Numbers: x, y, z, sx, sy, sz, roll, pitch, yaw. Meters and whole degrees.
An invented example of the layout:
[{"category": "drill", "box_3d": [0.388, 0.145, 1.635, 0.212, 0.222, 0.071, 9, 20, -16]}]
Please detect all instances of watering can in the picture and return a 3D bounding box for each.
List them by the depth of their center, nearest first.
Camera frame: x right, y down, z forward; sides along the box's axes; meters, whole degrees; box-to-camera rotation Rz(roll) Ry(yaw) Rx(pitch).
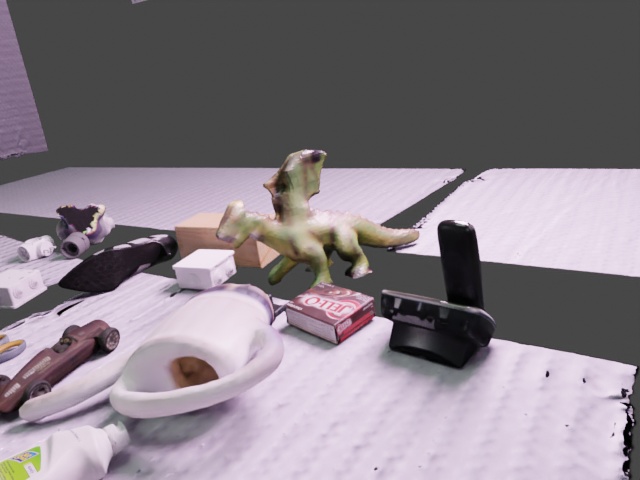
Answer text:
[{"category": "watering can", "box_3d": [-0.198, 0.151, 0.673, 0.346, 0.103, 0.228, -11, 17, 19]}]

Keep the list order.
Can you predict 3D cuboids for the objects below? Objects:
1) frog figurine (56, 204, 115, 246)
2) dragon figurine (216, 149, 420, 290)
[{"category": "frog figurine", "box_3d": [-0.623, -0.028, 1.379, 0.138, 0.124, 0.157, -25, -12, -21]}, {"category": "dragon figurine", "box_3d": [0.003, -0.048, 0.949, 0.414, 0.240, 0.122, -20, 16, -27]}]
